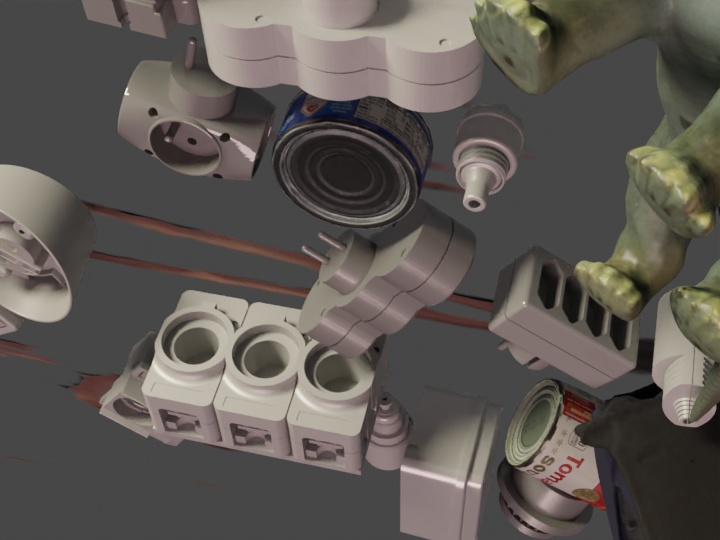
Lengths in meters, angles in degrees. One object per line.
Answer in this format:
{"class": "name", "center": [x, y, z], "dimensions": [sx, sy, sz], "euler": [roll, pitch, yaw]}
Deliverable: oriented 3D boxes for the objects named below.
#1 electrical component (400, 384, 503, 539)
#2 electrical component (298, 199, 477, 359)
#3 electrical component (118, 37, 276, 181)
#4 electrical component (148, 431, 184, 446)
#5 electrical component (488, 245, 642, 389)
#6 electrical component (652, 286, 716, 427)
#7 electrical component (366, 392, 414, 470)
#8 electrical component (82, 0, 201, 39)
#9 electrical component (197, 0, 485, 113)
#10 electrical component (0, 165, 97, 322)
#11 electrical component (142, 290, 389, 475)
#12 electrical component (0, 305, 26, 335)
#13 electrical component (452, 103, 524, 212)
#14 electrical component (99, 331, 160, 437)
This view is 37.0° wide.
{"class": "electrical component", "center": [0.067, 0.146, 0.792], "dimensions": [0.057, 0.078, 0.113], "euler": [12, 143, 11]}
{"class": "electrical component", "center": [0.000, 0.000, 0.654], "dimensions": [0.074, 0.052, 0.138], "euler": [31, 140, -20]}
{"class": "electrical component", "center": [-0.085, -0.092, 0.578], "dimensions": [0.077, 0.044, 0.079], "euler": [19, 142, -2]}
{"class": "electrical component", "center": [-0.165, 0.111, 0.867], "dimensions": [0.062, 0.043, 0.043], "euler": [29, 141, -13]}
{"class": "electrical component", "center": [0.115, 0.037, 0.661], "dimensions": [0.083, 0.047, 0.076], "euler": [29, 141, -15]}
{"class": "electrical component", "center": [0.192, 0.054, 0.623], "dimensions": [0.043, 0.081, 0.043], "euler": [11, 142, 8]}
{"class": "electrical component", "center": [0.020, 0.117, 0.804], "dimensions": [0.040, 0.040, 0.078], "euler": [9, 142, 11]}
{"class": "electrical component", "center": [-0.110, -0.148, 0.515], "dimensions": [0.066, 0.048, 0.055], "euler": [16, 148, 13]}
{"class": "electrical component", "center": [-0.009, -0.123, 0.503], "dimensions": [0.138, 0.052, 0.073], "euler": [10, 142, 10]}
{"class": "electrical component", "center": [-0.225, -0.019, 0.709], "dimensions": [0.099, 0.064, 0.099], "euler": [11, 143, 8]}
{"class": "electrical component", "center": [-0.062, 0.074, 0.741], "dimensions": [0.150, 0.089, 0.061], "euler": [10, 142, 10]}
{"class": "electrical component", "center": [-0.277, 0.012, 0.770], "dimensions": [0.062, 0.061, 0.096], "euler": [-13, 133, 34]}
{"class": "electrical component", "center": [0.064, -0.056, 0.551], "dimensions": [0.035, 0.061, 0.035], "euler": [11, 142, 8]}
{"class": "electrical component", "center": [-0.159, 0.084, 0.814], "dimensions": [0.042, 0.063, 0.081], "euler": [33, 140, -18]}
